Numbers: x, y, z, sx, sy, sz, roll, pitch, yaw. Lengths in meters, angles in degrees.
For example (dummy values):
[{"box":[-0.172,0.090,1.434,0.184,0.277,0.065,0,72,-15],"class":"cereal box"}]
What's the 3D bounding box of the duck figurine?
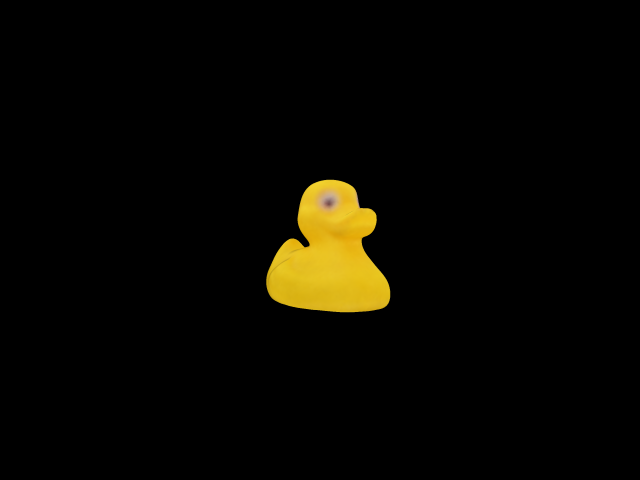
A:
[{"box":[0.004,0.001,0.400,0.078,0.086,0.104,-2,3,-35],"class":"duck figurine"}]
